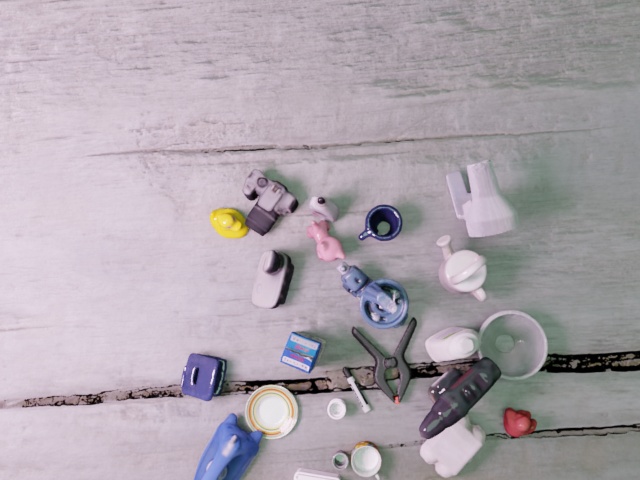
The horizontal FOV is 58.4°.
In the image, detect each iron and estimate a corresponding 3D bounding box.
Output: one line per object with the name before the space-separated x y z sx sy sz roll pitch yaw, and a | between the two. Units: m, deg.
iron | -0.247 0.552 1.357 0.118 0.141 0.258 30 85 7

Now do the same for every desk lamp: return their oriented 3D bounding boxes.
desk lamp | 0.385 -0.098 1.376 0.118 0.213 0.203 -15 81 2

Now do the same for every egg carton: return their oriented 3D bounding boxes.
egg carton | 0.318 0.488 1.368 0.107 0.069 0.150 42 86 8

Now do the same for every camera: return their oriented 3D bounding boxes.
camera | -0.147 -0.091 1.465 0.143 0.101 0.137 33 85 8

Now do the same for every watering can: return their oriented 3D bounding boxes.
watering can | 0.339 0.070 1.364 0.172 0.194 0.101 33 85 8

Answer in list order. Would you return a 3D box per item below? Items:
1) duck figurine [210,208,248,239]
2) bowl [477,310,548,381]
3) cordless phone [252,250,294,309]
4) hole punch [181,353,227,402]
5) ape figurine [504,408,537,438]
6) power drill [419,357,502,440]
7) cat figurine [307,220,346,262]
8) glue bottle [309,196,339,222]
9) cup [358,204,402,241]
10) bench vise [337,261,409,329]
duck figurine | -0.240 -0.048 1.472 0.104 0.086 0.077 27 84 7
bowl | 0.459 0.254 1.391 0.167 0.075 0.167 0 82 4
cordless phone | -0.126 0.092 1.394 0.094 0.185 0.148 10 82 5
hole punch | -0.293 0.340 1.416 0.101 0.091 0.109 10 82 5
ape figurine | 0.474 0.433 1.355 0.076 0.092 0.077 -45 81 -3
power drill | 0.309 0.360 1.317 0.230 0.208 0.075 -42 81 -3
cat figurine | 0.013 0.005 1.432 0.067 0.118 0.128 -30 81 -1
glue bottle | 0.006 -0.084 1.418 0.078 0.173 0.037 19 83 6
cup | 0.148 -0.029 1.440 0.118 0.095 0.091 -34 81 -2
bench vise | 0.118 0.136 1.355 0.207 0.220 0.121 23 84 7
